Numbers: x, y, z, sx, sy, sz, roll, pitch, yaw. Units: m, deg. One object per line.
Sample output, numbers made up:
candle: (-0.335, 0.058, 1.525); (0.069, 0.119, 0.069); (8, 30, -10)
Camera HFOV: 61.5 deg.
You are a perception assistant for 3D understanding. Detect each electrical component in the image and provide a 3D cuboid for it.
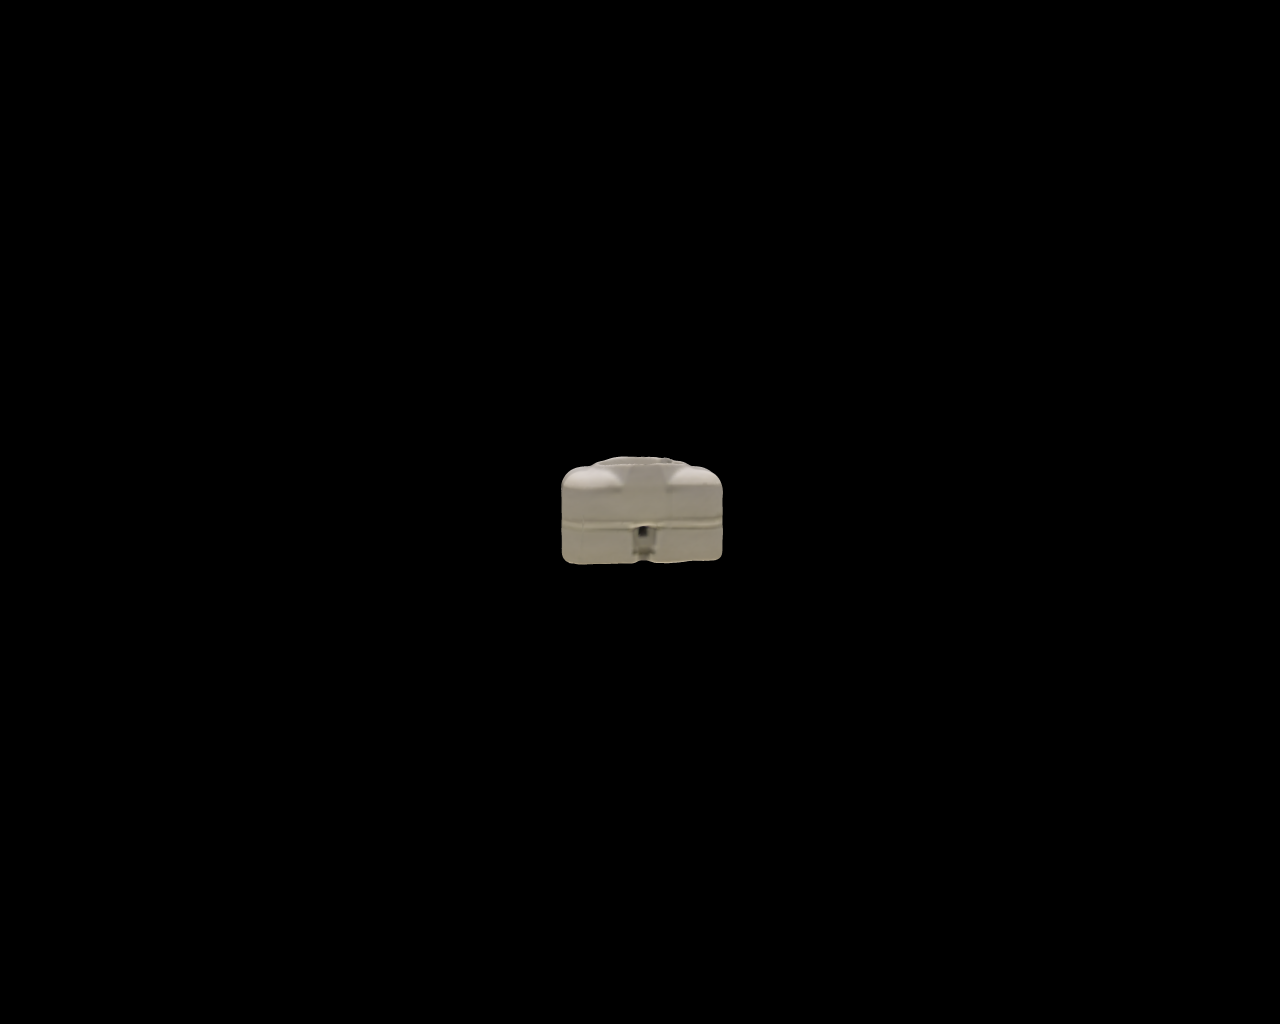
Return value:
electrical component: (0.001, -0.003, 0.650); (0.095, 0.059, 0.054); (-1, 8, -5)
